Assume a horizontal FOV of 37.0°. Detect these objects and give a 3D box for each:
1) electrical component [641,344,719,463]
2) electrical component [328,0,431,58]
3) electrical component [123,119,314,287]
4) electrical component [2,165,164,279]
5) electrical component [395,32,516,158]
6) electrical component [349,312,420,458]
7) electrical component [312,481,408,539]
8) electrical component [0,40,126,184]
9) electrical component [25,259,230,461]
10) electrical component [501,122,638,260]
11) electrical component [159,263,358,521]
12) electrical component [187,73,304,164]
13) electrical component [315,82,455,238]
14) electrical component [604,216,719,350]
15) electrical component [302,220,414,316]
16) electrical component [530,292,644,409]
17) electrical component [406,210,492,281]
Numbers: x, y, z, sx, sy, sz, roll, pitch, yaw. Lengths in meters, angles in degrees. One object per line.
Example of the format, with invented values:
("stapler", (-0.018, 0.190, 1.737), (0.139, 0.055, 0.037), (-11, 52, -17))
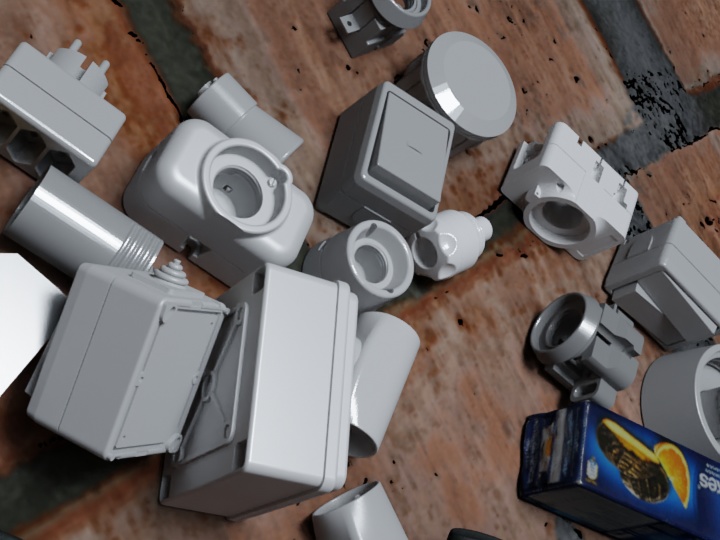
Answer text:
("electrical component", (0.273, 0.108, 0.814), (0.108, 0.060, 0.108), (14, 64, -31))
("electrical component", (0.016, -0.180, 0.744), (0.066, 0.055, 0.048), (-28, 89, -40))
("electrical component", (-0.078, -0.038, 0.614), (0.095, 0.059, 0.053), (36, 54, -20))
("electrical component", (-0.141, -0.014, 0.568), (0.081, 0.043, 0.043), (36, 54, -20))
("electrical component", (0.067, -0.123, 0.761), (0.080, 0.051, 0.080), (14, 64, -32))
("electrical component", (-0.009, 0.057, 0.634), (0.079, 0.043, 0.077), (40, 54, -21))
("electrical component", (-0.004, 0.169, 0.595), (0.079, 0.043, 0.077), (-24, 87, -40))
("electrical component", (-0.162, -0.093, 0.582), (0.066, 0.047, 0.076), (37, 54, -20))
("electrical component", (-0.113, 0.037, 0.527), (0.062, 0.061, 0.096), (13, 99, -68))
("electrical component", (0.155, -0.055, 0.799), (0.089, 0.050, 0.055), (39, 53, -18))
("electrical component", (-0.054, 0.066, 0.558), (0.056, 0.109, 0.108), (18, 62, -27))
("electrical component", (-0.072, -0.086, 0.651), (0.065, 0.044, 0.044), (46, 51, -7))
("electrical component", (0.021, -0.075, 0.701), (0.062, 0.061, 0.096), (29, 57, -25))
("electrical component", (0.245, 0.019, 0.828), (0.096, 0.062, 0.061), (43, 52, -15))
("electrical component", (0.000, 0.000, 0.664), (0.055, 0.047, 0.055), (15, 64, -32))
("electrical component", (0.157, 0.052, 0.754), (0.057, 0.058, 0.078), (39, 54, -21))
("electrical component", (0.063, -0.020, 0.722), (0.062, 0.043, 0.043), (-23, 86, -41))
